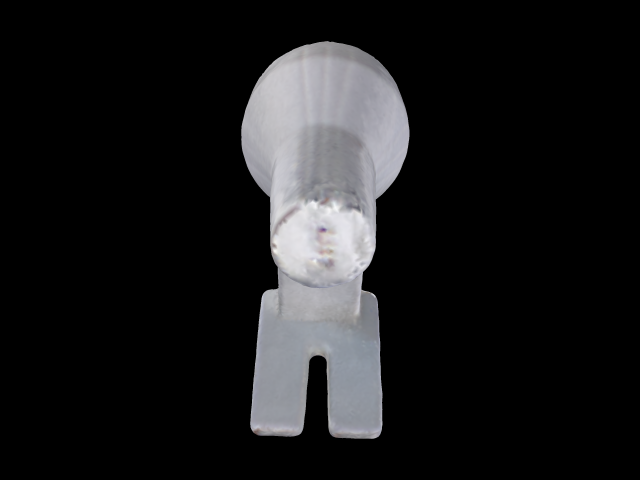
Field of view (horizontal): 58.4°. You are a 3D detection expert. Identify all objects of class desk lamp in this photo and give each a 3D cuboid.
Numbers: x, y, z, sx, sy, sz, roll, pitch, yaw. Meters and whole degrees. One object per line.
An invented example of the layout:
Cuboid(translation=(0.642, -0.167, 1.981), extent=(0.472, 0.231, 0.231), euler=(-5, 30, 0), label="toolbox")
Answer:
Cuboid(translation=(0.004, 0.001, 0.400), extent=(0.118, 0.214, 0.203), euler=(0, 51, 0), label="desk lamp")
